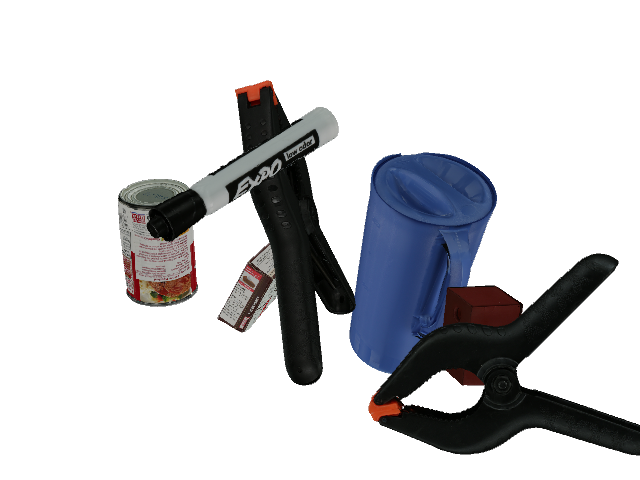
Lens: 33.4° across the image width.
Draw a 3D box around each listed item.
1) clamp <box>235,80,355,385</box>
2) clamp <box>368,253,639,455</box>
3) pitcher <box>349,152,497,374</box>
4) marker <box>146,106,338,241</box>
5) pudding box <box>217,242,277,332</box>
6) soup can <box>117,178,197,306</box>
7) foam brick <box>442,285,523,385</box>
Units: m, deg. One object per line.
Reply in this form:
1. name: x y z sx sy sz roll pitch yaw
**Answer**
1. clamp: -0.018 -0.013 0.791 0.036 0.210 0.164 -13 5 13
2. clamp: 0.118 0.092 0.641 0.171 0.120 0.039 -23 -9 10
3. pitcher: 0.104 0.038 1.171 0.145 0.243 0.149 25 41 18
4. marker: -0.038 -0.034 0.538 0.120 0.020 0.020 -35 20 -32
5. pudding box: -0.068 0.047 1.259 0.039 0.090 0.113 31 28 5
6. soup can: -0.152 0.001 0.997 0.068 0.102 0.068 -1 25 0
7. foam brick: 0.142 0.085 0.956 0.051 0.078 0.053 -2 18 -20
